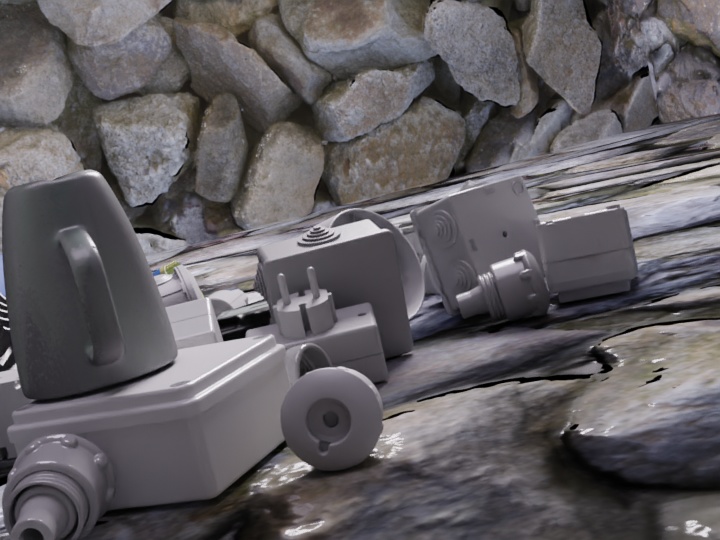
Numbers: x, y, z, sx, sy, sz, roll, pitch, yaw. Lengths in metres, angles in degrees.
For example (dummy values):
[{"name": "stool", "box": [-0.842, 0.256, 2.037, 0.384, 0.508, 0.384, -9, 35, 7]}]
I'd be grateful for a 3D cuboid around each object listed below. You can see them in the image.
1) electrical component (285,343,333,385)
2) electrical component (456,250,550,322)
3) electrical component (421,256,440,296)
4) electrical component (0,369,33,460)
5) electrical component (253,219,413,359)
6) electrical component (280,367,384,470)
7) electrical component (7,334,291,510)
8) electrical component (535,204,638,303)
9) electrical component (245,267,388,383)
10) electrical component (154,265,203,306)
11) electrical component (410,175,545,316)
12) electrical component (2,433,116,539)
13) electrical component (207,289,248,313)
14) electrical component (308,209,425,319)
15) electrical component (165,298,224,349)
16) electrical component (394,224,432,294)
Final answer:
[{"name": "electrical component", "box": [-0.043, 0.067, 0.624, 0.046, 0.040, 0.040, -17, 4, 29]}, {"name": "electrical component", "box": [0.099, 0.016, 0.753, 0.062, 0.048, 0.048, -19, 6, 6]}, {"name": "electrical component", "box": [0.080, -0.001, 0.898, 0.055, 0.055, 0.047, -14, 3, -9]}, {"name": "electrical component", "box": [-0.207, 0.089, 0.710, 0.089, 0.050, 0.056, -12, 7, 12]}, {"name": "electrical component", "box": [-0.019, 0.019, 0.727, 0.100, 0.099, 0.048, -15, 19, -11]}, {"name": "electrical component", "box": [-0.010, 0.068, 0.521, 0.048, 0.048, 0.062, -12, 0, 9]}, {"name": "electrical component", "box": [-0.102, 0.079, 0.555, 0.109, 0.056, 0.109, -11, 7, 22]}, {"name": "electrical component", "box": [0.171, -0.012, 0.797, 0.062, 0.061, 0.096, -11, -1, 16]}, {"name": "electrical component", "box": [-0.032, 0.036, 0.670, 0.083, 0.075, 0.047, -13, 17, -1]}, {"name": "electrical component", "box": [-0.155, 0.040, 0.904, 0.051, 0.080, 0.080, -21, 8, -13]}, {"name": "electrical component", "box": [0.099, -0.021, 0.837, 0.100, 0.099, 0.048, -18, -5, -37]}, {"name": "electrical component", "box": [-0.136, 0.103, 0.473, 0.048, 0.048, 0.062, -13, 13, 2]}, {"name": "electrical component", "box": [-0.126, 0.041, 0.990, 0.043, 0.043, 0.081, -13, 6, 5]}, {"name": "electrical component", "box": [0.000, 0.000, 0.873, 0.064, 0.099, 0.099, -16, 3, 41]}, {"name": "electrical component", "box": [-0.103, 0.068, 0.650, 0.047, 0.065, 0.076, -14, 35, -4]}, {"name": "electrical component", "box": [0.028, -0.008, 1.011, 0.121, 0.063, 0.079, -9, 8, 37]}]
